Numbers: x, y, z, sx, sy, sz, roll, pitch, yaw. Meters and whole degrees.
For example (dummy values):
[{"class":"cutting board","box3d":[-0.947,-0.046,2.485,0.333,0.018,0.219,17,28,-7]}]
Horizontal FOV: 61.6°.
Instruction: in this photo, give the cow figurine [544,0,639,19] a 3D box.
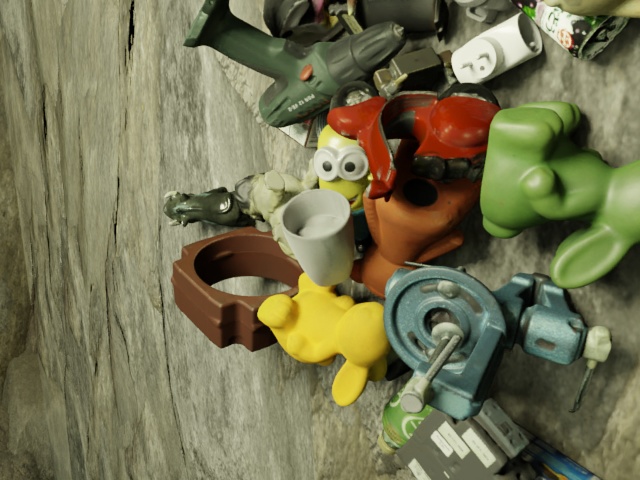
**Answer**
[{"class":"cow figurine","box3d":[0.219,-0.272,0.423,0.127,0.085,0.195,8,83,26]}]

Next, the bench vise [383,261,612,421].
[{"class":"bench vise","box3d":[0.146,0.096,0.496,0.224,0.240,0.128,26,117,20]}]

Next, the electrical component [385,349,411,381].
[{"class":"electrical component","box3d":[0.096,0.149,0.726,0.075,0.048,0.119,56,136,23]}]

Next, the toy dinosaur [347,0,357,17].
[{"class":"toy dinosaur","box3d":[0.119,-0.380,0.477,0.405,0.192,0.131,-41,42,7]}]

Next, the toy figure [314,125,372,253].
[{"class":"toy figure","box3d":[0.034,-0.066,0.689,0.089,0.082,0.179,-105,3,-46]}]

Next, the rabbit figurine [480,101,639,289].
[{"class":"rabbit figurine","box3d":[0.234,-0.037,0.471,0.170,0.121,0.159,17,107,29]}]

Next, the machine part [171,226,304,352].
[{"class":"machine part","box3d":[-0.103,0.068,0.812,0.201,0.201,0.087,33,127,39]}]

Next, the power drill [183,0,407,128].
[{"class":"power drill","box3d":[-0.042,-0.232,0.633,0.232,0.207,0.086,-27,47,53]}]

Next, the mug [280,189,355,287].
[{"class":"mug","box3d":[-0.001,-0.002,0.645,0.110,0.081,0.107,-119,12,-46]}]

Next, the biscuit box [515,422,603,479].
[{"class":"biscuit box","box3d":[0.237,0.262,0.588,0.203,0.059,0.062,29,120,41]}]

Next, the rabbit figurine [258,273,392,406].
[{"class":"rabbit figurine","box3d":[0.024,0.121,0.667,0.173,0.122,0.162,-8,103,50]}]

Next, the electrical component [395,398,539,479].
[{"class":"electrical component","box3d":[0.160,0.234,0.578,0.115,0.058,0.134,50,132,26]}]

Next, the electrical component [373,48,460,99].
[{"class":"electrical component","box3d":[0.104,-0.175,0.597,0.078,0.102,0.045,107,142,-61]}]

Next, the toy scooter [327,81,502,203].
[{"class":"toy scooter","box3d":[0.097,-0.093,0.530,0.075,0.184,0.135,94,-179,-57]}]

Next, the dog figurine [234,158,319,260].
[{"class":"dog figurine","box3d":[-0.052,-0.032,0.824,0.191,0.121,0.172,-13,87,64]}]

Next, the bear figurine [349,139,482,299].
[{"class":"bear figurine","box3d":[0.110,-0.009,0.637,0.120,0.132,0.195,28,151,16]}]

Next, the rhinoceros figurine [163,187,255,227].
[{"class":"rhinoceros figurine","box3d":[-0.204,-0.054,0.965,0.191,0.112,0.073,5,107,40]}]

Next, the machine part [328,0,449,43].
[{"class":"machine part","box3d":[0.083,-0.253,0.620,0.139,0.084,0.039,11,72,38]}]

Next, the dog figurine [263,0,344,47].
[{"class":"dog figurine","box3d":[-0.017,-0.380,0.671,0.191,0.108,0.219,-28,75,51]}]
